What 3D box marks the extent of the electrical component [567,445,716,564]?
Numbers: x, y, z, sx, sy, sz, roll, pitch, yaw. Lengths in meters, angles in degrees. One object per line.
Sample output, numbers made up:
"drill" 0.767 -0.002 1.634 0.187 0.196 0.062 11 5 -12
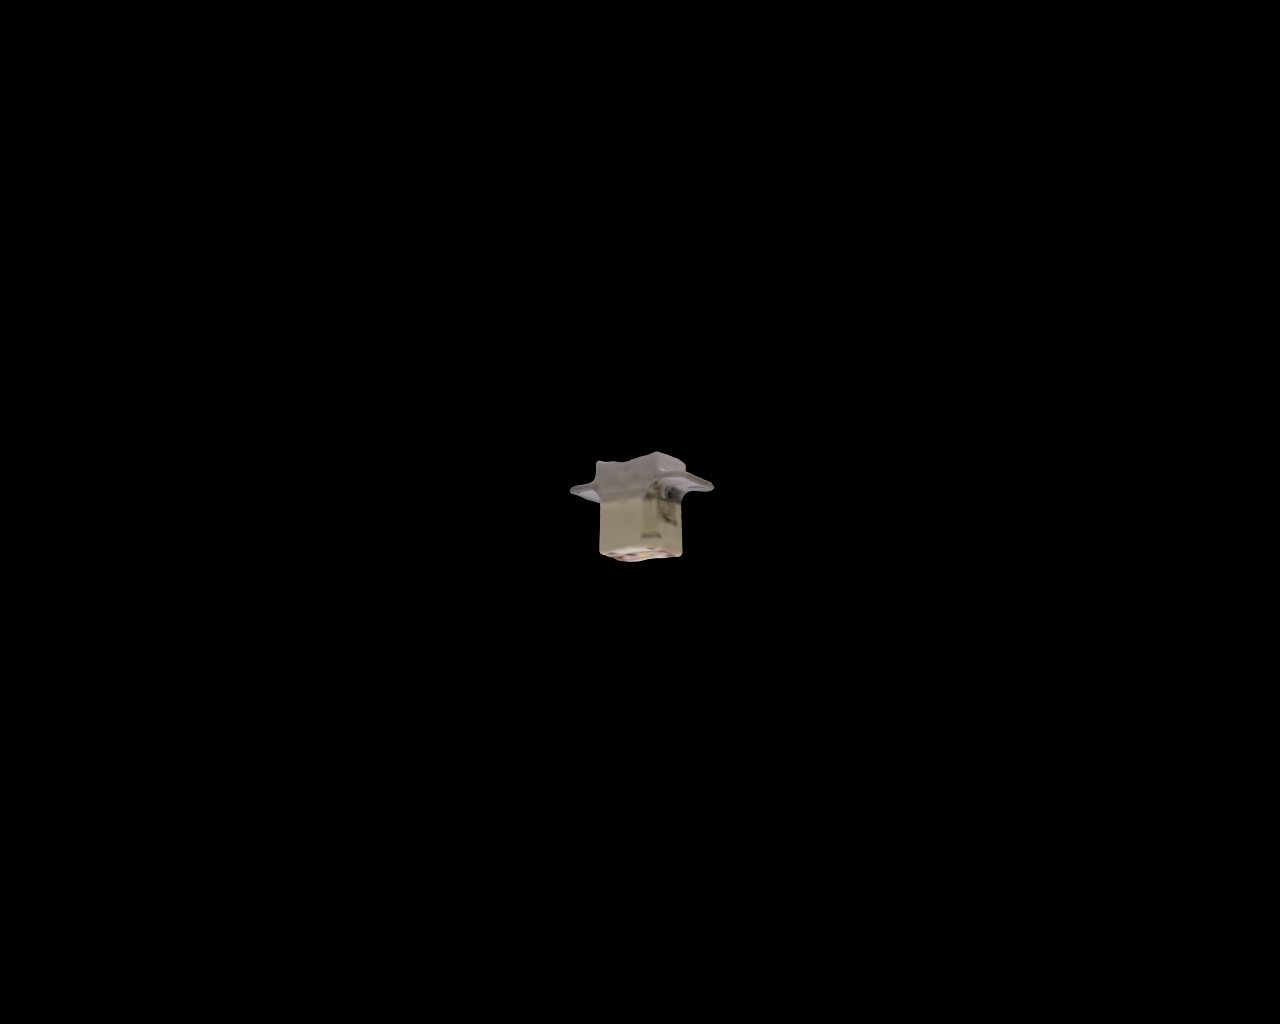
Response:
"electrical component" 0.001 -0.003 0.650 0.081 0.064 0.042 -7 -15 30
